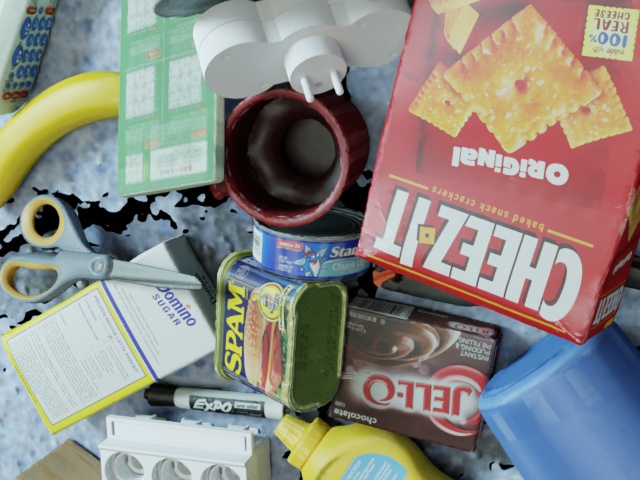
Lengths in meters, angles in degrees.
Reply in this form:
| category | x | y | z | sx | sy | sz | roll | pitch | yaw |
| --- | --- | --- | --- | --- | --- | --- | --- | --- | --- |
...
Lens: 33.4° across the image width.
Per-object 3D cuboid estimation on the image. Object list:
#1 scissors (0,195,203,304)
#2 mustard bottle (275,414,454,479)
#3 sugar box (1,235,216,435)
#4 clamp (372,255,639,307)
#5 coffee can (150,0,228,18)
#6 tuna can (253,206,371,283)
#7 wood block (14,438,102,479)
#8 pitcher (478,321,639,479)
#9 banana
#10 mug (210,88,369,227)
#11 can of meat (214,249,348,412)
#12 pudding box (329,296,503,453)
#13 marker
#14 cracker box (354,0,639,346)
| category | x | y | z | sx | sy | sz | roll | pitch | yaw |
| --- | --- | --- | --- | --- | --- | --- | --- | --- | --- |
| scissors | -0.170 | 0.003 | 0.813 | 0.202 | 0.016 | 0.096 | -10 | 74 | 30 |
| mustard bottle | 0.048 | 0.193 | 0.796 | 0.192 | 0.058 | 0.096 | 34 | 110 | 7 |
| sugar box | -0.160 | 0.076 | 0.845 | 0.176 | 0.048 | 0.093 | -28 | 91 | 19 |
| clamp | 0.136 | -0.002 | 0.730 | 0.210 | 0.036 | 0.164 | -30 | 91 | 24 |
| coffee can | -0.075 | -0.219 | 0.645 | 0.103 | 0.102 | 0.140 | -19 | 91 | 21 |
| tuna can | -0.005 | 0.001 | 0.752 | 0.086 | 0.086 | 0.034 | 9 | 108 | 16 |
| wood block | -0.161 | 0.269 | 0.868 | 0.206 | 0.090 | 0.091 | 34 | 111 | 9 |
| pitcher | 0.206 | 0.180 | 0.699 | 0.145 | 0.149 | 0.243 | -37 | 86 | 26 |
| banana | -0.200 | -0.083 | 0.822 | 0.198 | 0.037 | 0.069 | -21 | 94 | 22 |
| mug | -0.023 | -0.058 | 0.746 | 0.117 | 0.081 | 0.093 | -26 | 93 | 22 |
| can of meat | -0.028 | 0.065 | 0.773 | 0.084 | 0.057 | 0.102 | 19 | 111 | 45 |
| pudding box | 0.069 | 0.096 | 0.776 | 0.114 | 0.039 | 0.090 | 13 | 108 | 16 |
| marker | -0.083 | 0.127 | 0.845 | 0.121 | 0.020 | 0.020 | 3 | 104 | 18 |
| cracker box | 0.124 | -0.066 | 0.652 | 0.164 | 0.072 | 0.214 | 22 | 109 | 27 |
